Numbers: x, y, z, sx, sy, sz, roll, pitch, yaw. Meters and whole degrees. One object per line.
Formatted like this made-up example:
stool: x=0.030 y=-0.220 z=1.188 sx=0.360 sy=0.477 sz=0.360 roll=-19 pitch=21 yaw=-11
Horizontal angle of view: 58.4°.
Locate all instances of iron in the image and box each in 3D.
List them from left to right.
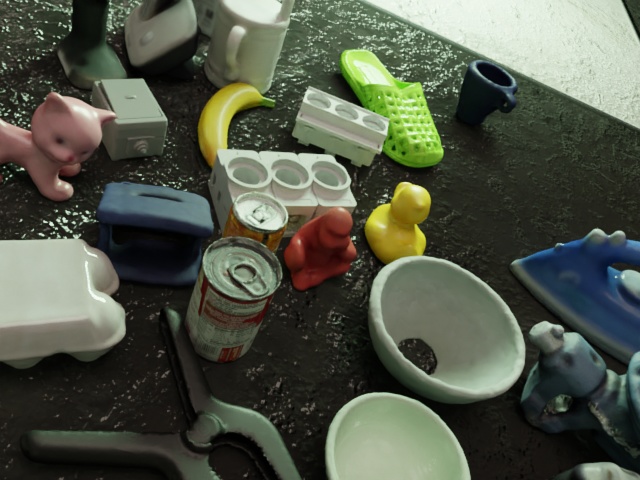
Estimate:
iron: x=0.385 y=0.056 z=0.708 sx=0.258 sy=0.141 sz=0.119 roll=30 pitch=42 yaw=4

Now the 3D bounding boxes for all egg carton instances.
egg carton: x=-0.238 y=0.053 z=0.460 sx=0.151 sy=0.069 sz=0.107 roll=-3 pitch=50 yaw=-28

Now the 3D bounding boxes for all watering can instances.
watering can: x=-0.094 y=-0.312 z=0.797 sx=0.101 sy=0.194 sz=0.172 roll=7 pitch=46 yaw=-20

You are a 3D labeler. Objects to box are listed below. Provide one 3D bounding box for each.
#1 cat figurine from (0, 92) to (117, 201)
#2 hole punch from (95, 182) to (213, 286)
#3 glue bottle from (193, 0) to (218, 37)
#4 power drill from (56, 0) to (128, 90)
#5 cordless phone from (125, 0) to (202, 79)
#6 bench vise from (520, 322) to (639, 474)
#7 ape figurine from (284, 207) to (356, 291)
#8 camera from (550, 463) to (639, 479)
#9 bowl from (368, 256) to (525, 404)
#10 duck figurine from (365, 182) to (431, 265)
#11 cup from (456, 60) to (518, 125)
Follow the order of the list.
cat figurine: x=-0.272 y=-0.104 z=0.562 sx=0.128 sy=0.117 sz=0.067 roll=11 pitch=44 yaw=-16
hole punch: x=-0.162 y=-0.020 z=0.554 sx=0.109 sy=0.091 sz=0.101 roll=8 pitch=45 yaw=-19
glue bottle: x=-0.162 y=-0.401 z=0.866 sx=0.078 sy=0.173 sz=0.037 roll=35 pitch=43 yaw=9
power drill: x=-0.264 y=-0.292 z=0.683 sx=0.076 sy=0.208 sz=0.229 roll=-12 pitch=55 yaw=-34
cordless phone: x=-0.202 y=-0.323 z=0.762 sx=0.094 sy=0.185 sz=0.147 roll=-2 pitch=49 yaw=-27
bench vise: x=0.306 y=0.139 z=0.530 sx=0.207 sy=0.219 sz=0.121 roll=22 pitch=42 yaw=-5
ape figurine: x=0.006 y=0.002 z=0.612 sx=0.078 sy=0.092 sz=0.076 roll=15 pitch=43 yaw=-12
camera: x=0.211 y=0.247 z=0.467 sx=0.137 sy=0.100 sz=0.143 roll=20 pitch=43 yaw=-7
bowl: x=0.116 y=0.101 z=0.583 sx=0.168 sy=0.074 sz=0.167 roll=14 pitch=44 yaw=-13
duck figurine: x=0.103 y=-0.024 z=0.690 sx=0.078 sy=0.086 sz=0.104 roll=12 pitch=44 yaw=-15
cup: x=0.283 y=-0.237 z=0.981 sx=0.092 sy=0.095 sz=0.117 roll=-3 pitch=50 yaw=-28
